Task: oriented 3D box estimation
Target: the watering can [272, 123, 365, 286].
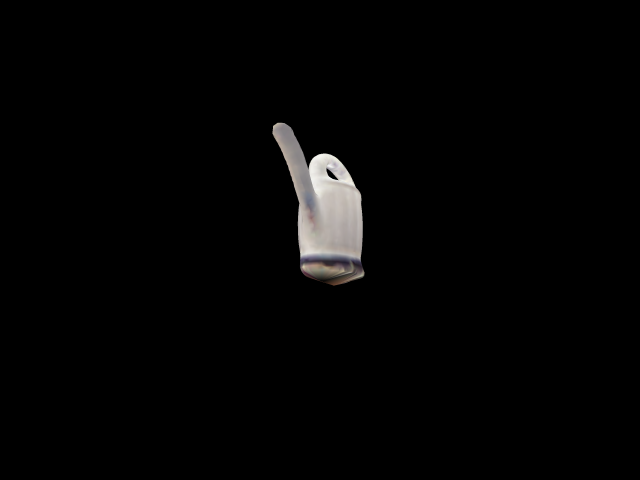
[{"bbox_3d":[0.003,-0.043,0.850,0.104,0.227,0.345,-6,-14,23],"label":"watering can"}]
